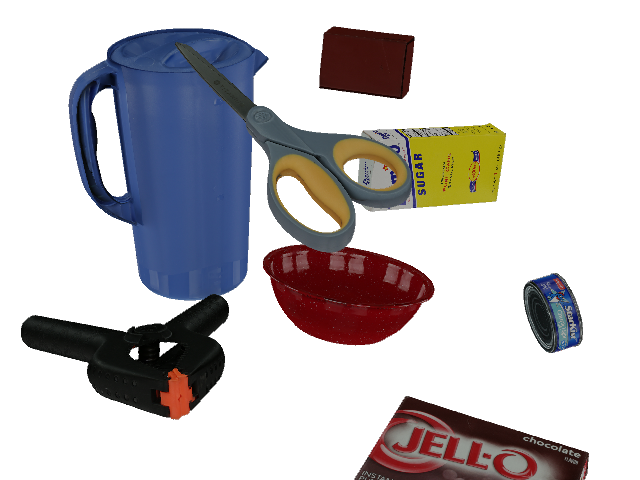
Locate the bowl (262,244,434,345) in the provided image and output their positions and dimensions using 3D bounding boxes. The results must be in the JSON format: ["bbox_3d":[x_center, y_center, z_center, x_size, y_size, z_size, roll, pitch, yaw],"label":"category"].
[{"bbox_3d":[0.022,0.055,0.997,0.162,0.055,0.162,8,17,-3],"label":"bowl"}]

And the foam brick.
[{"bbox_3d":[0.042,-0.161,0.963,0.078,0.051,0.053,9,19,10],"label":"foam brick"}]

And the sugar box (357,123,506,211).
[{"bbox_3d":[0.134,-0.089,1.294,0.176,0.093,0.048,-7,26,-22],"label":"sugar box"}]

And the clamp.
[{"bbox_3d":[-0.116,0.078,0.776,0.164,0.036,0.210,-9,14,-25],"label":"clamp"}]

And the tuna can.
[{"bbox_3d":[0.259,0.082,1.195,0.033,0.086,0.086,-16,2,-8],"label":"tuna can"}]

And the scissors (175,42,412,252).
[{"bbox_3d":[-0.015,-0.072,0.659,0.096,0.202,0.016,-15,-39,-17],"label":"scissors"}]

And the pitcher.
[{"bbox_3d":[-0.135,-0.068,1.002,0.149,0.243,0.144,8,28,13],"label":"pitcher"}]

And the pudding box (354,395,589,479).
[{"bbox_3d":[0.081,0.138,0.585,0.114,0.039,0.089,17,34,18],"label":"pudding box"}]
